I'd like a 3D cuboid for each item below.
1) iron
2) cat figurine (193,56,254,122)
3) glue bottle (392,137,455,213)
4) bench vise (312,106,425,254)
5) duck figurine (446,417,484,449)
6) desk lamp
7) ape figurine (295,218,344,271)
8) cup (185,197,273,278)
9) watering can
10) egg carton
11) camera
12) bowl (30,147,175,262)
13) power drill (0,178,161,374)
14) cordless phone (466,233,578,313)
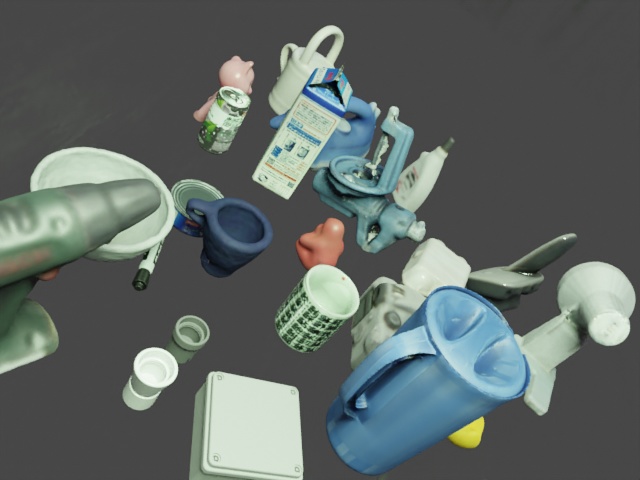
[{"bbox_3d":[0.040,-0.220,1.089,0.259,0.141,0.118,-11,58,-44],"label":"iron"},{"bbox_3d":[-0.156,-0.264,0.997,0.067,0.117,0.128,29,38,-11],"label":"cat figurine"},{"bbox_3d":[0.202,-0.133,1.103,0.037,0.173,0.078,9,45,-32],"label":"glue bottle"},{"bbox_3d":[0.111,-0.100,0.957,0.207,0.219,0.121,35,37,-3],"label":"bench vise"},{"bbox_3d":[0.213,0.232,0.803,0.078,0.086,0.104,24,39,-17],"label":"duck figurine"},{"bbox_3d":[0.418,0.153,0.945,0.118,0.213,0.204,40,37,4],"label":"desk lamp"},{"bbox_3d":[0.008,0.003,0.872,0.078,0.092,0.076,19,41,-22],"label":"ape figurine"},{"bbox_3d":[-0.133,0.000,0.759,0.118,0.095,0.091,27,38,-13],"label":"cup"},{"bbox_3d":[-0.010,-0.325,1.115,0.173,0.194,0.101,37,37,0],"label":"watering can"},{"bbox_3d":[0.196,0.063,0.979,0.107,0.069,0.150,38,37,1],"label":"egg carton"},{"bbox_3d":[0.124,0.132,0.823,0.137,0.100,0.143,27,39,-14],"label":"camera"},{"bbox_3d":[-0.268,-0.031,0.700,0.168,0.074,0.167,22,40,-19],"label":"bowl"},{"bbox_3d":[-0.270,0.034,0.520,0.230,0.208,0.075,-21,65,-48],"label":"power drill"},{"bbox_3d":[0.368,0.046,1.040,0.148,0.185,0.094,-10,57,-44],"label":"cordless phone"}]
